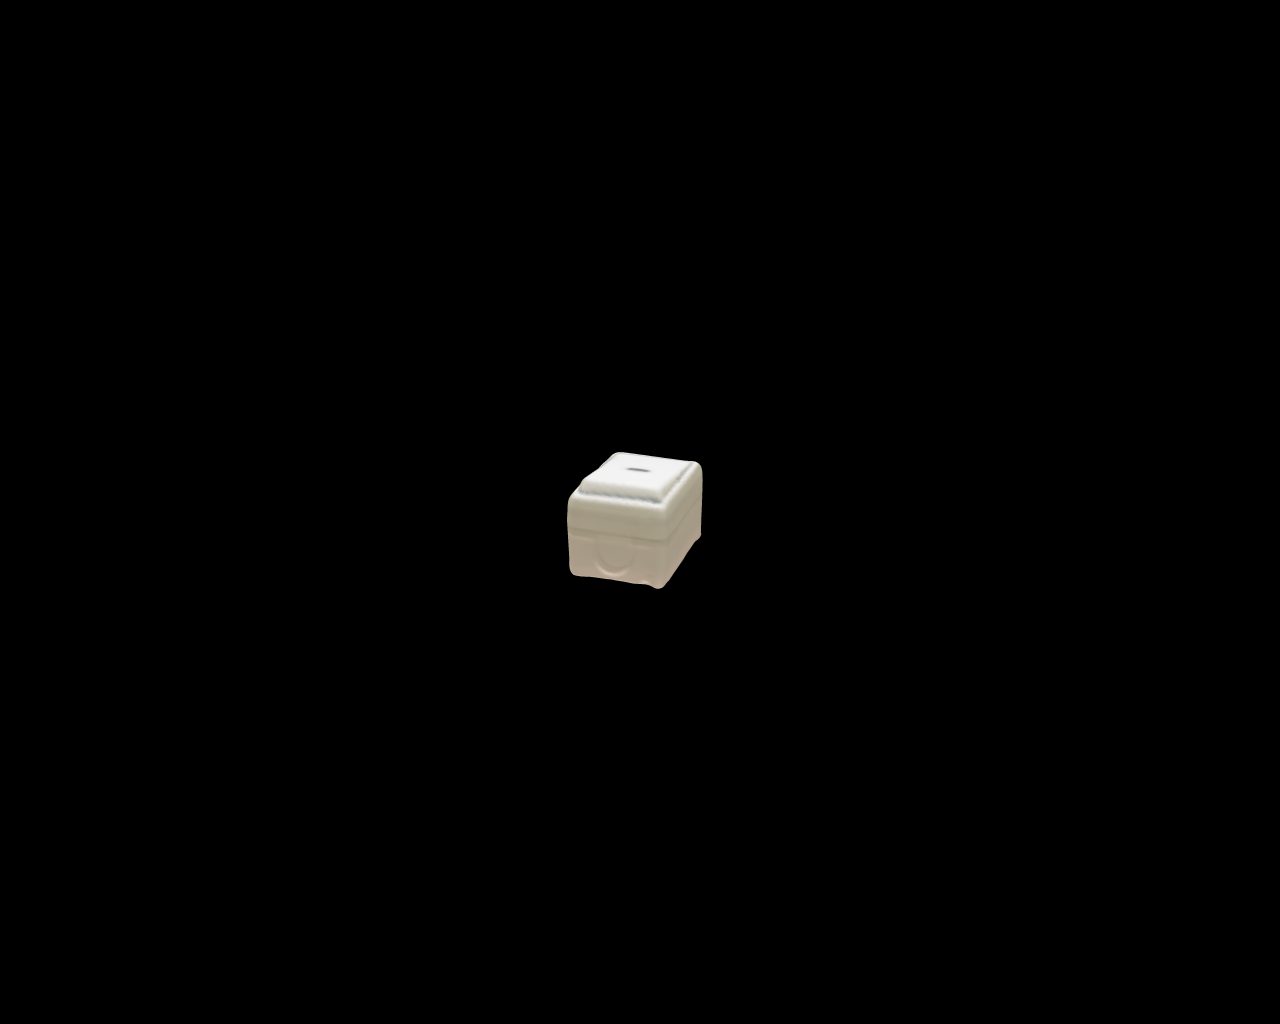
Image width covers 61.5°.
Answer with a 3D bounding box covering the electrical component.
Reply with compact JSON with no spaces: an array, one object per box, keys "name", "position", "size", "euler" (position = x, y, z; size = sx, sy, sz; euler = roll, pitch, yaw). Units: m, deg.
[{"name":"electrical component","position":[0.001,-0.003,0.650],"size":[0.062,0.061,0.096],"euler":[8,26,18]}]
